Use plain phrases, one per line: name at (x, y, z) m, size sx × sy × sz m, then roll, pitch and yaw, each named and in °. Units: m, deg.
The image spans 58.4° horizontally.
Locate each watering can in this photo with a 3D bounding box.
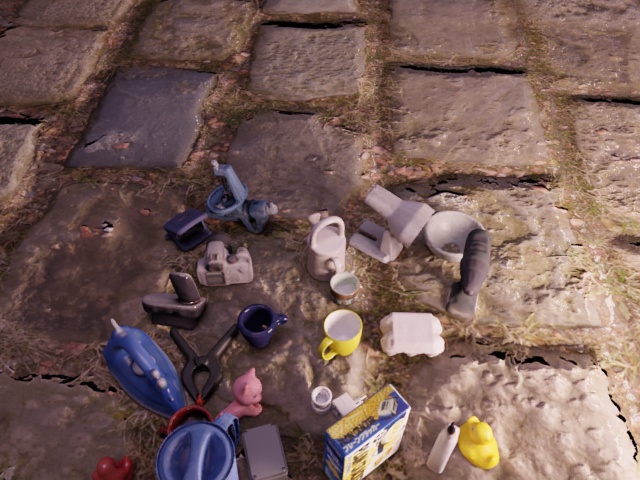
watering can at (0.011, 0.006, 1.467) m, size 0.101 × 0.194 × 0.172 m, roll -37°, pitch 59°, yaw -27°

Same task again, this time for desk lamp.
desk lamp at (0.184, -0.038, 1.495) m, size 0.202 × 0.214 × 0.118 m, roll 27°, pitch 54°, yaw 20°

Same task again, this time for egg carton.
egg carton at (0.217, 0.227, 1.364) m, size 0.150 × 0.069 × 0.107 m, roll 1°, pitch 50°, yaw 0°

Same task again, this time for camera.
camera at (-0.250, 0.038, 1.496) m, size 0.143 × 0.101 × 0.136 m, roll -3°, pitch 50°, yaw -4°

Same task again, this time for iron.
iron at (-0.381, 0.281, 1.260) m, size 0.119 × 0.141 × 0.257 m, roll -37°, pitch 59°, yaw -28°

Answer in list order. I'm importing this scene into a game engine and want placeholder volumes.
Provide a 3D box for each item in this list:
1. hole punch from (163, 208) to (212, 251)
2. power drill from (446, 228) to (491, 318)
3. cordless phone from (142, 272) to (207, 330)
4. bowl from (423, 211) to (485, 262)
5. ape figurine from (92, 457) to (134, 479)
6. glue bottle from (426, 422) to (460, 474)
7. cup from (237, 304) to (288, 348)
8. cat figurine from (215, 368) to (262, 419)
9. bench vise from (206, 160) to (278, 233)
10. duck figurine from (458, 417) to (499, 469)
hole punch at (-0.368, -0.040, 1.567) m, size 0.100 × 0.091 × 0.109 m, roll 36°, pitch 58°, yaw 26°
power drill at (0.364, 0.093, 1.389) m, size 0.075 × 0.208 × 0.230 m, roll 13°, pitch 51°, yaw 11°
cordless phone at (-0.354, 0.125, 1.365) m, size 0.147 × 0.185 × 0.094 m, roll 3°, pitch 50°, yaw 2°
bowl at (0.360, 0.003, 1.554) m, size 0.167 × 0.075 × 0.167 m, roll 1°, pitch 50°, yaw 0°
ape figurine at (-0.415, 0.461, 1.138) m, size 0.078 × 0.092 × 0.076 m, roll -6°, pitch 50°, yaw -6°
glue bottle at (0.253, 0.403, 1.146) m, size 0.037 × 0.173 × 0.078 m, roll 26°, pitch 54°, yaw 20°
cup at (-0.133, 0.210, 1.355) m, size 0.118 × 0.095 × 0.091 m, roll -8°, pitch 50°, yaw -7°
cat figurine at (-0.170, 0.343, 1.227) m, size 0.067 × 0.118 × 0.128 m, roll 33°, pitch 57°, yaw 25°
bench vise at (-0.218, -0.129, 1.560) m, size 0.207 × 0.220 × 0.121 m, roll 0°, pitch 50°, yaw -1°
duck figurine at (0.335, 0.417, 1.193) m, size 0.078 × 0.086 × 0.104 m, roll -19°, pitch 52°, yaw -16°
